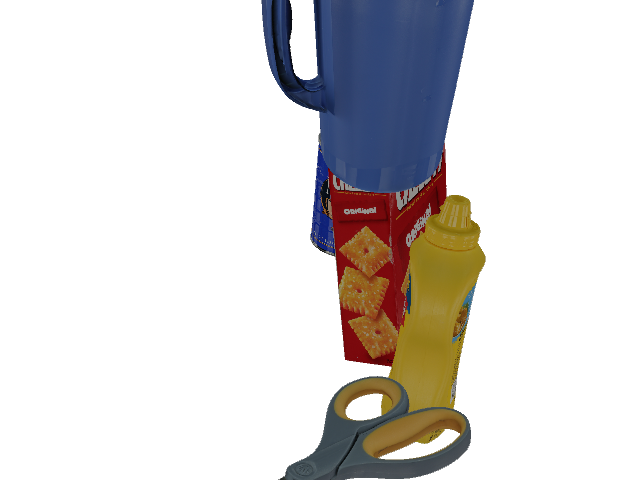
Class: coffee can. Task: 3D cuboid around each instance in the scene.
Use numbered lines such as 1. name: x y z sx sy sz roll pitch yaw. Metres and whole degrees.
1. coffee can: 0.043 -0.062 1.326 0.103 0.140 0.103 4 28 -2

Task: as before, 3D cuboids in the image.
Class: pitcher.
1. pitcher: 0.046 -0.154 0.865 0.149 0.243 0.144 17 49 14

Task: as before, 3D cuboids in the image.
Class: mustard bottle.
1. mustard bottle: 0.090 0.055 0.829 0.058 0.192 0.096 14 26 11

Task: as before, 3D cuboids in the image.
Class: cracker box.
1. cracker box: 0.077 -0.005 1.076 0.072 0.214 0.164 6 24 24

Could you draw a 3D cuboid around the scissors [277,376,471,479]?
1. scissors: -0.010 0.124 0.619 0.201 0.016 0.096 -11 30 -19
